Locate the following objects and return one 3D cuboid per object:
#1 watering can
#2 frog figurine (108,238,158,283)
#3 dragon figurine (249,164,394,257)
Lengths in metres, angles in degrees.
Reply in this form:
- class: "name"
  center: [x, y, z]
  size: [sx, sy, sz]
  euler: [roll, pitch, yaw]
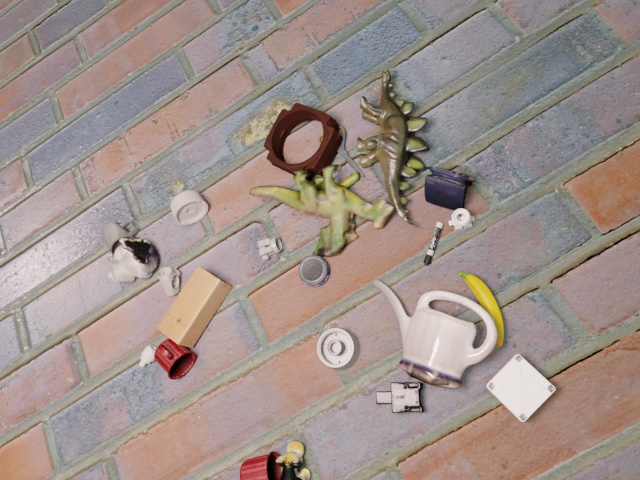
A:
- class: "watering can"
  center: [0.254, 0.227, 1.267]
  size: [0.349, 0.103, 0.226]
  euler: [13, 78, 35]
- class: "frog figurine"
  center: [-0.578, 0.075, 1.593]
  size: [0.137, 0.125, 0.156]
  euler: [33, 123, -1]
- class: "dragon figurine"
  center: [0.004, -0.073, 1.446]
  size: [0.409, 0.121, 0.245]
  euler: [-11, 78, 16]
